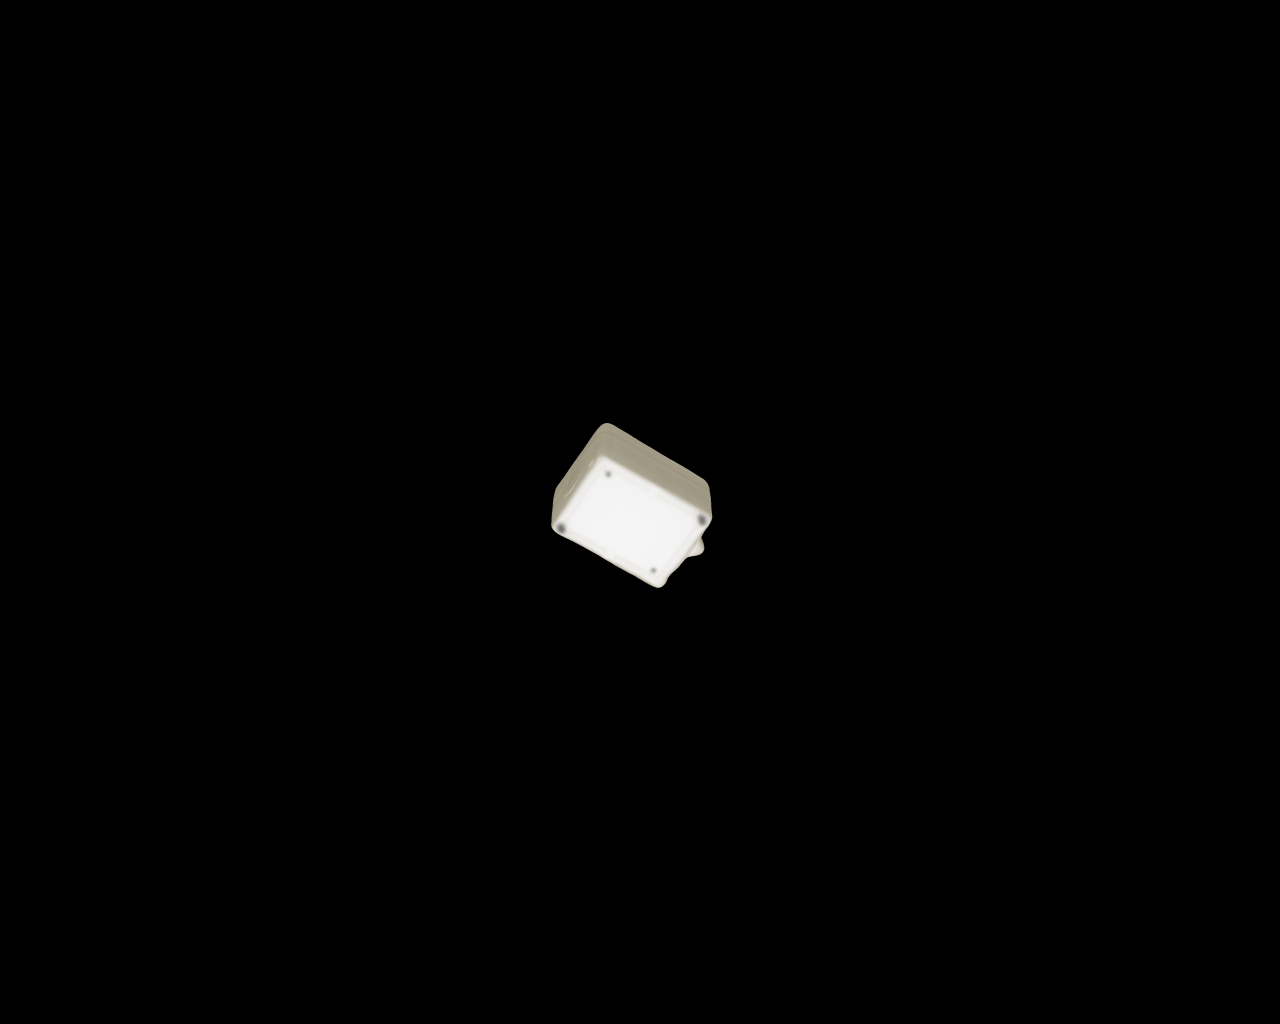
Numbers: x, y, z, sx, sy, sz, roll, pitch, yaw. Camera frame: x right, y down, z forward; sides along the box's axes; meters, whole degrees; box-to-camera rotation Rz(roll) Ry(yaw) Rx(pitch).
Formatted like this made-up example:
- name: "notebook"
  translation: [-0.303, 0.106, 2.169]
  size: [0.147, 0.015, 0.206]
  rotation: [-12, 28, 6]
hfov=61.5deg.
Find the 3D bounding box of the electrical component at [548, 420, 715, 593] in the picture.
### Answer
- name: "electrical component"
  translation: [0.001, -0.003, 0.650]
  size: [0.096, 0.061, 0.061]
  rotation: [30, 23, -14]
